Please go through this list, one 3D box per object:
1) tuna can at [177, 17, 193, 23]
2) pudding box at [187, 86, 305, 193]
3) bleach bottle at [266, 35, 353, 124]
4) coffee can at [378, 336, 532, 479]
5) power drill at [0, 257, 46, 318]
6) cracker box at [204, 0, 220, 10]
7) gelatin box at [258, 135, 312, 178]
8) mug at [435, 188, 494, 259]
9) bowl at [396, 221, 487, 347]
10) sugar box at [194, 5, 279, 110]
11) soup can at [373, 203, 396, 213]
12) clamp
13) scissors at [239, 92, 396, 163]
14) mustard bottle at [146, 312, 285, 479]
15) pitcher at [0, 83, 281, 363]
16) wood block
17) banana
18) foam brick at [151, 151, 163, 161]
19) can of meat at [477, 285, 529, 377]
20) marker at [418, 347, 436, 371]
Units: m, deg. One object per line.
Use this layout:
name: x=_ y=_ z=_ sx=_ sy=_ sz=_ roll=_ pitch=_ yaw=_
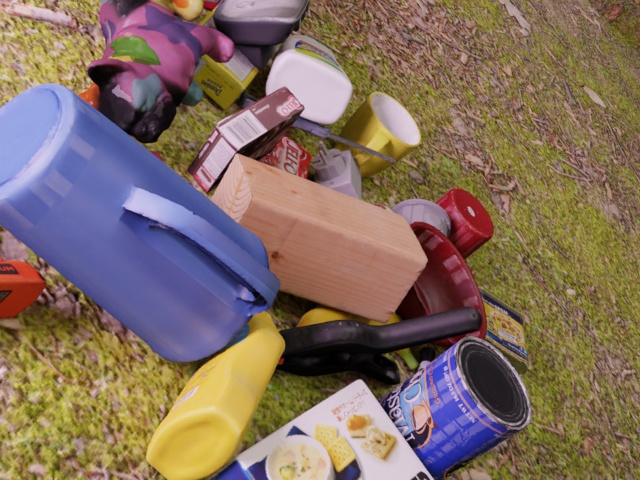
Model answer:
tuna can: x=-0.186 y=-0.276 z=1.239 sx=0.086 sy=0.034 sz=0.086 roll=13 pitch=34 yaw=-9
pudding box: x=-0.078 y=-0.107 z=1.132 sx=0.039 sy=0.090 sz=0.113 roll=50 pitch=50 yaw=6
bleach bottle: x=-0.021 y=-0.218 z=1.348 sx=0.102 sy=0.068 sz=0.251 roll=23 pitch=18 yaw=-14
coffee can: x=0.121 y=0.174 z=1.048 sx=0.102 sy=0.140 sz=0.103 roll=32 pitch=34 yaw=-25
power drill: x=-0.288 y=-0.027 z=0.839 sx=0.184 sy=0.057 sz=0.188 roll=-2 pitch=55 yaw=-55
cracker box: x=-0.131 y=-0.377 z=1.327 sx=0.213 sy=0.164 sz=0.072 roll=12 pitch=44 yaw=-46
gelatin box: x=-0.049 y=-0.091 z=1.239 sx=0.073 sy=0.030 sz=0.089 roll=38 pitch=32 yaw=-17
mug: x=0.175 y=-0.016 z=1.390 sx=0.093 sy=0.082 sz=0.117 roll=52 pitch=31 yaw=6
bowl: x=0.125 y=0.062 z=1.230 sx=0.162 sy=0.055 sz=0.162 roll=38 pitch=37 yaw=-35
sugar box: x=-0.113 y=-0.233 z=1.305 sx=0.093 sy=0.048 sz=0.176 roll=42 pitch=28 yaw=-10
soup can: x=0.040 y=-0.006 z=1.220 sx=0.102 sy=0.069 sz=0.068 roll=-8 pitch=61 yaw=-54
clamp: x=0.035 y=0.111 z=1.055 sx=0.209 sy=0.165 sz=0.036 roll=-1 pitch=62 yaw=-24
scissors: x=-0.009 y=-0.131 z=1.258 sx=0.202 sy=0.016 sz=0.096 roll=24 pitch=11 yaw=11
mustard bottle: x=-0.076 y=0.117 z=0.905 sx=0.058 sy=0.096 sz=0.191 roll=42 pitch=31 yaw=-9
pitcher: x=-0.150 y=-0.012 z=0.841 sx=0.242 sy=0.149 sz=0.145 roll=44 pitch=19 yaw=-43
wood block: x=-0.007 y=0.002 z=1.087 sx=0.205 sy=0.091 sz=0.090 roll=20 pitch=27 yaw=-27
banana: x=0.039 y=0.093 z=1.136 sx=0.197 sy=0.037 sz=0.070 roll=15 pitch=44 yaw=-44
foam brick: x=-0.177 y=-0.038 z=0.972 sx=0.051 sy=0.078 sz=0.053 roll=-6 pitch=62 yaw=-55
can of meat: x=0.207 y=0.118 z=1.306 sx=0.102 sy=0.058 sz=0.084 roll=32 pitch=36 yaw=-25
marker: x=0.115 y=0.159 z=1.176 sx=0.020 sy=0.020 sz=0.121 roll=39 pitch=32 yaw=-15
